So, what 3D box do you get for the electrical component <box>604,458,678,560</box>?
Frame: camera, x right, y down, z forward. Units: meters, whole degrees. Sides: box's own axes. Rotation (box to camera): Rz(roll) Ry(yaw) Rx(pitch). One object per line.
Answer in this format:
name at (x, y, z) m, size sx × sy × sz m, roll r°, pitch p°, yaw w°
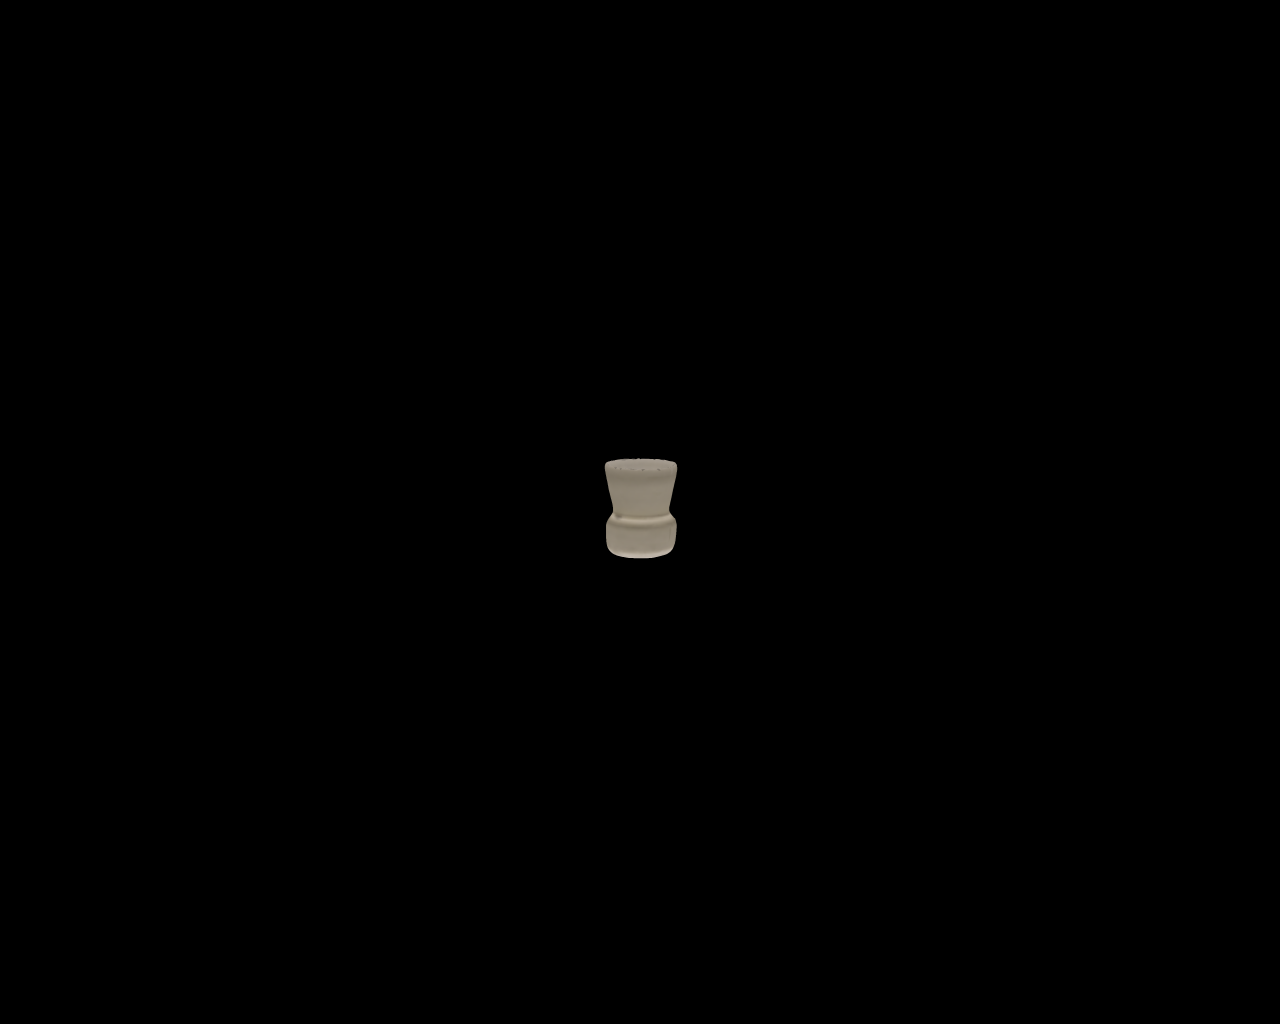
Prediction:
electrical component at (0.001, -0.003, 0.650) m, size 0.045 × 0.055 × 0.045 m, roll 0°, pitch 11°, yaw 0°
